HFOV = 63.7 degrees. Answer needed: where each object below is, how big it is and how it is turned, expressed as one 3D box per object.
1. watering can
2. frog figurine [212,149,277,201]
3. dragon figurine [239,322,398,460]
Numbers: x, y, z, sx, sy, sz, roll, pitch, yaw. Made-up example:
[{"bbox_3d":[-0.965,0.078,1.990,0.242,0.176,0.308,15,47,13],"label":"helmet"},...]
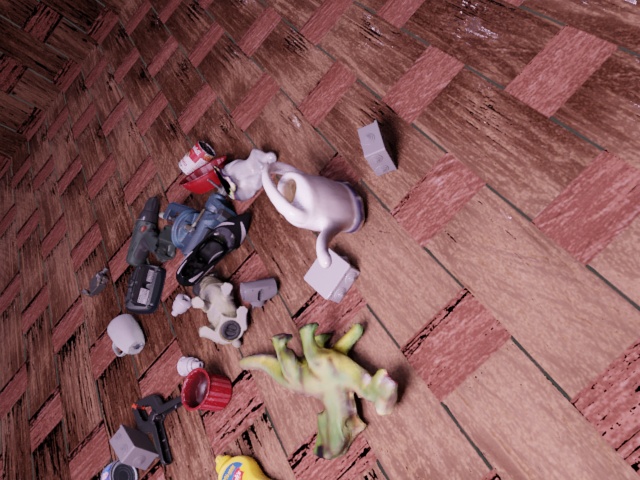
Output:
[{"bbox_3d":[0.003,-0.055,1.086,0.102,0.224,0.354,-59,44,28],"label":"watering can"},{"bbox_3d":[-0.191,-0.183,1.409,0.161,0.120,0.139,-30,32,-22],"label":"frog figurine"},{"bbox_3d":[-0.010,0.299,1.005,0.405,0.121,0.247,-29,60,36],"label":"dragon figurine"}]
